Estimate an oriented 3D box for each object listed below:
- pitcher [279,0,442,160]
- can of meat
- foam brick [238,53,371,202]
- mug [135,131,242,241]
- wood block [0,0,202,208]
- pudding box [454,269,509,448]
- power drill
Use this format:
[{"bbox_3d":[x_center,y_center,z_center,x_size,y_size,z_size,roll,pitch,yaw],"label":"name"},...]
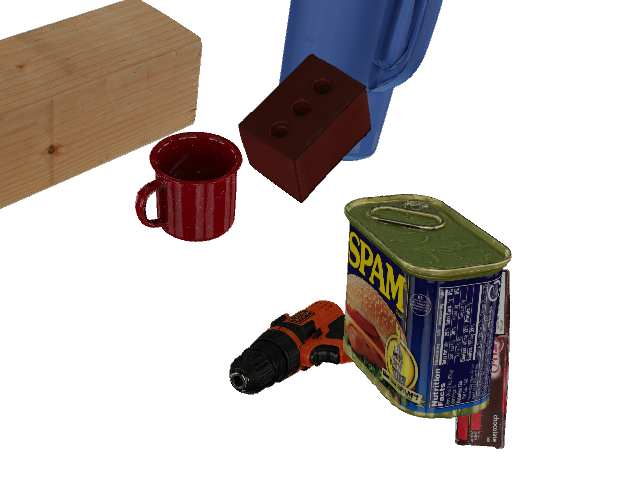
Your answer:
[{"bbox_3d":[0.034,-0.203,1.041,0.145,0.243,0.149,12,19,-1],"label":"pitcher"},{"bbox_3d":[0.050,0.032,0.550,0.057,0.084,0.102,-7,24,-21],"label":"can of meat"},{"bbox_3d":[-0.010,-0.078,0.736,0.053,0.078,0.051,35,-19,23],"label":"foam brick"},{"bbox_3d":[-0.137,-0.048,1.090,0.117,0.081,0.093,-27,49,-34],"label":"mug"},{"bbox_3d":[-0.204,-0.117,0.870,0.090,0.091,0.205,35,44,26],"label":"wood block"},{"bbox_3d":[0.118,0.082,0.773,0.039,0.090,0.113,2,23,8],"label":"pudding box"},{"bbox_3d":[0.025,0.115,1.054,0.188,0.057,0.184,9,23,28],"label":"power drill"}]
